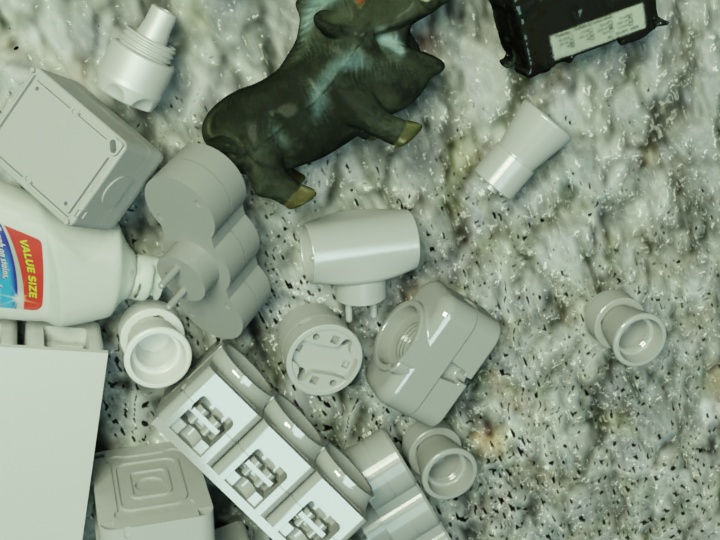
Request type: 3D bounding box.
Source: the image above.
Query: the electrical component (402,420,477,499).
[{"bbox_3d":[0.061,0.145,0.837,0.045,0.055,0.045,-6,113,-15],"label":"electrical component"}]

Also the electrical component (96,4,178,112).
[{"bbox_3d":[-0.135,-0.133,0.669,0.043,0.043,0.062,24,102,-24],"label":"electrical component"}]

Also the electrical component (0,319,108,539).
[{"bbox_3d":[-0.239,0.124,0.730,0.105,0.060,0.186,5,109,-20],"label":"electrical component"}]

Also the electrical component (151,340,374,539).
[{"bbox_3d":[-0.065,0.124,0.747,0.062,0.089,0.150,-44,99,2],"label":"electrical component"}]

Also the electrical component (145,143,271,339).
[{"bbox_3d":[-0.105,-0.005,0.692,0.073,0.052,0.138,-54,148,-38],"label":"electrical component"}]

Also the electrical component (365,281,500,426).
[{"bbox_3d":[0.050,0.060,0.800,0.059,0.053,0.095,30,100,-26],"label":"electrical component"}]

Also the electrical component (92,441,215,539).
[{"bbox_3d":[-0.145,0.173,0.751,0.078,0.113,0.057,-6,110,-15],"label":"electrical component"}]

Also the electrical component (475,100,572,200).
[{"bbox_3d":[0.114,-0.083,0.770,0.044,0.044,0.065,34,103,-26],"label":"electrical component"}]

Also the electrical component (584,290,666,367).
[{"bbox_3d":[0.207,0.044,0.843,0.045,0.055,0.045,-6,112,-14],"label":"electrical component"}]

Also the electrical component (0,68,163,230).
[{"bbox_3d":[-0.178,-0.076,0.659,0.096,0.061,0.061,40,99,14],"label":"electrical component"}]

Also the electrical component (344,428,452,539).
[{"bbox_3d":[0.019,0.196,0.846,0.074,0.052,0.138,-31,117,-4],"label":"electrical component"}]

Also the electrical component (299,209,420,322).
[{"bbox_3d":[0.000,0.000,0.765,0.077,0.043,0.079,-8,113,-14],"label":"electrical component"}]

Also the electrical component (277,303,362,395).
[{"bbox_3d":[-0.031,0.055,0.776,0.055,0.047,0.055,-6,113,-15],"label":"electrical component"}]

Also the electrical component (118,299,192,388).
[{"bbox_3d":[-0.141,0.049,0.734,0.045,0.055,0.045,-6,113,-15],"label":"electrical component"}]

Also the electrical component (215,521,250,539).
[{"bbox_3d":[-0.110,0.279,0.833,0.089,0.061,0.150,-18,115,-10],"label":"electrical component"}]
